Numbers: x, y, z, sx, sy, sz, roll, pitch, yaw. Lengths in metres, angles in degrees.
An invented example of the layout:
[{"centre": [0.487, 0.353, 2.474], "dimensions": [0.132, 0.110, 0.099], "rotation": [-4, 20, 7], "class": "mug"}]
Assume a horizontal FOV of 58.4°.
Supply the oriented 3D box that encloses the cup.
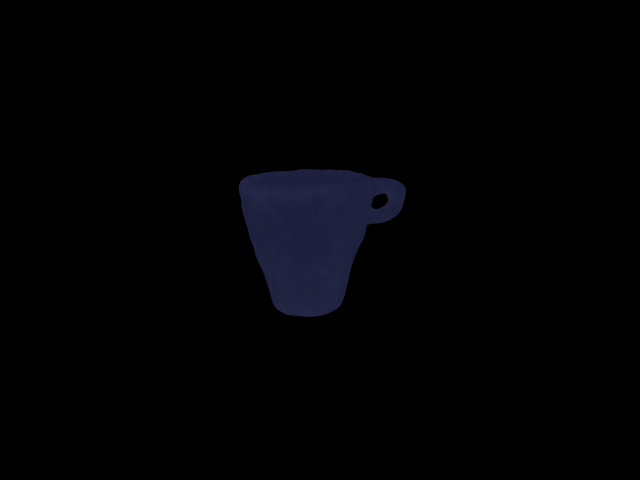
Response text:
[{"centre": [0.004, 0.001, 0.400], "dimensions": [0.118, 0.095, 0.091], "rotation": [-5, 15, -18], "class": "cup"}]
